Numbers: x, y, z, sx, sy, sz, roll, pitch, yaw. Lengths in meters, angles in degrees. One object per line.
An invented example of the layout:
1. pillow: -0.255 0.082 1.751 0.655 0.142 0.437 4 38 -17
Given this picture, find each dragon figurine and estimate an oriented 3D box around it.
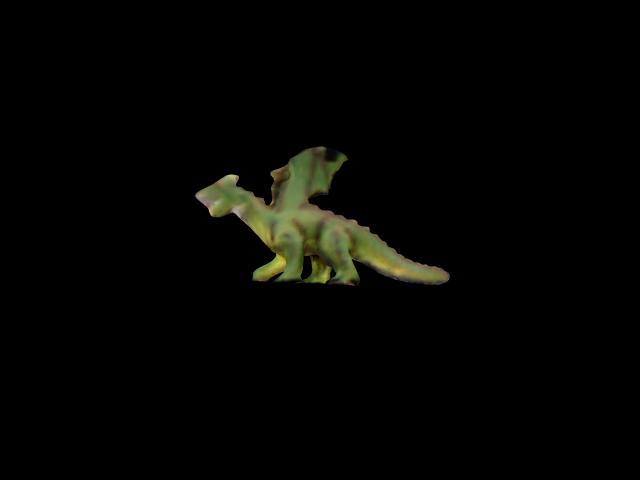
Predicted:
1. dragon figurine: 0.003 -0.043 0.850 0.410 0.245 0.121 0 -11 -2
